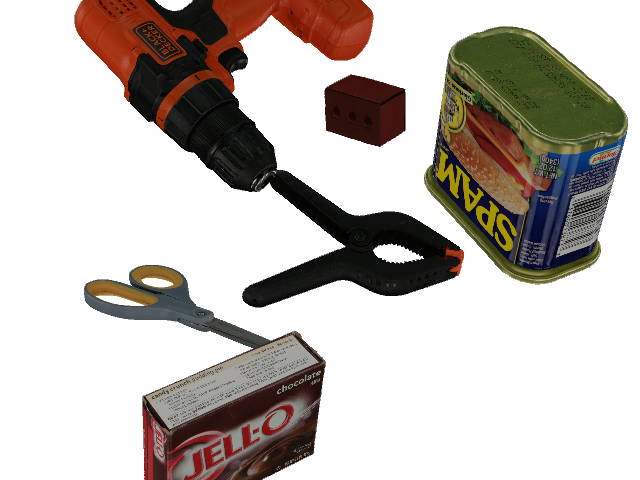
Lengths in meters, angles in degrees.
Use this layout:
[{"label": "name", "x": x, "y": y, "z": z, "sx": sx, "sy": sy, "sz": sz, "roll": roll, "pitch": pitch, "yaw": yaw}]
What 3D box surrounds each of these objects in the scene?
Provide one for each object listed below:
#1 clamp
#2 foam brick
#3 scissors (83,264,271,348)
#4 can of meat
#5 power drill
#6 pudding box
[{"label": "clamp", "x": 0.030, "y": 0.015, "z": 1.029, "sx": 0.210, "sy": 0.164, "sz": 0.036, "roll": 13, "pitch": -37, "yaw": 7}, {"label": "foam brick", "x": 0.049, "y": -0.145, "z": 1.181, "sx": 0.078, "sy": 0.053, "sz": 0.051, "roll": 20, "pitch": 38, "yaw": 34}, {"label": "scissors", "x": -0.098, "y": 0.056, "z": 0.886, "sx": 0.202, "sy": 0.016, "sz": 0.096, "roll": 12, "pitch": 25, "yaw": 15}, {"label": "can of meat", "x": 0.099, "y": -0.044, "z": 0.524, "sx": 0.057, "sy": 0.084, "sz": 0.102, "roll": -18, "pitch": 47, "yaw": -21}, {"label": "power drill", "x": -0.051, "y": -0.133, "z": 0.754, "sx": 0.187, "sy": 0.184, "sz": 0.057, "roll": -34, "pitch": -17, "yaw": -36}, {"label": "pudding box", "x": -0.054, "y": 0.115, "z": 0.662, "sx": 0.113, "sy": 0.090, "sz": 0.039, "roll": -23, "pitch": 49, "yaw": -30}]
